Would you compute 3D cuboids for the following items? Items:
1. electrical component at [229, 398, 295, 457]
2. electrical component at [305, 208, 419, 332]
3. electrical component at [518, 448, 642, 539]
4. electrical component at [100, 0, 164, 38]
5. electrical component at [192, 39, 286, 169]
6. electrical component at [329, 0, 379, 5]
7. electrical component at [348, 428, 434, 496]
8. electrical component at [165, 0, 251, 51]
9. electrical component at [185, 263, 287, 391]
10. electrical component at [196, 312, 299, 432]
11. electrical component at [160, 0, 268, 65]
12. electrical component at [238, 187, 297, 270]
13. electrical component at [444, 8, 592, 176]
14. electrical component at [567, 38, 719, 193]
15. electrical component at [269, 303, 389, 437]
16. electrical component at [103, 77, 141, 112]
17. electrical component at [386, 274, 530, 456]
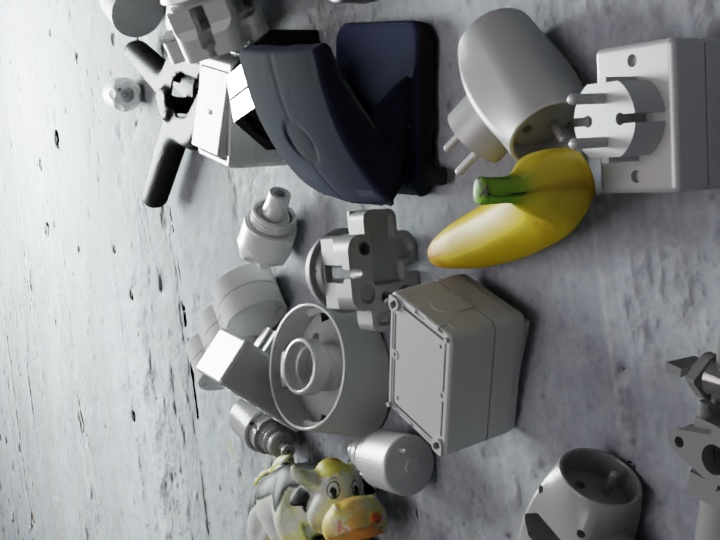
[{"bbox_3d":[-0.077,0.131,0.882,0.078,0.040,0.040,32,123,53],"label":"electrical component"},{"bbox_3d":[0.000,0.000,0.711,0.057,0.058,0.078,-1,96,56],"label":"electrical component"},{"bbox_3d":[0.122,0.145,0.548,0.079,0.043,0.077,47,134,44],"label":"electrical component"},{"bbox_3d":[-0.200,-0.279,0.994,0.073,0.052,0.138,51,137,42],"label":"electrical component"},{"bbox_3d":[-0.092,-0.131,0.834,0.062,0.061,0.096,28,120,54],"label":"electrical component"},{"bbox_3d":[-0.015,-0.193,0.690,0.043,0.062,0.043,19,112,56],"label":"electrical component"},{"bbox_3d":[0.016,0.127,0.725,0.078,0.040,0.040,0,96,59],"label":"electrical component"},{"bbox_3d":[-0.124,-0.228,0.874,0.059,0.054,0.095,47,134,45],"label":"electrical component"},{"bbox_3d":[-0.099,0.063,0.893,0.073,0.052,0.138,65,144,28],"label":"electrical component"},{"bbox_3d":[-0.067,0.069,0.831,0.075,0.083,0.047,-58,32,-9],"label":"electrical component"},{"bbox_3d":[-0.117,-0.196,0.814,0.058,0.078,0.057,-83,-24,-59],"label":"electrical component"},{"bbox_3d":[-0.069,-0.035,0.833,0.043,0.043,0.062,55,138,38],"label":"electrical component"},{"bbox_3d":[0.073,-0.083,0.562,0.079,0.043,0.077,-47,45,29],"label":"electrical component"},{"bbox_3d":[0.121,-0.067,0.474,0.047,0.077,0.065,7,102,59],"label":"electrical component"},{"bbox_3d":[-0.019,0.071,0.775,0.099,0.064,0.099,-9,78,50],"label":"electrical component"},{"bbox_3d":[-0.250,-0.183,1.116,0.061,0.035,0.035,21,114,59],"label":"electrical component"},{"bbox_3d":[0.057,0.059,0.629,0.062,0.061,0.096,39,136,50],"label":"electrical component"}]
